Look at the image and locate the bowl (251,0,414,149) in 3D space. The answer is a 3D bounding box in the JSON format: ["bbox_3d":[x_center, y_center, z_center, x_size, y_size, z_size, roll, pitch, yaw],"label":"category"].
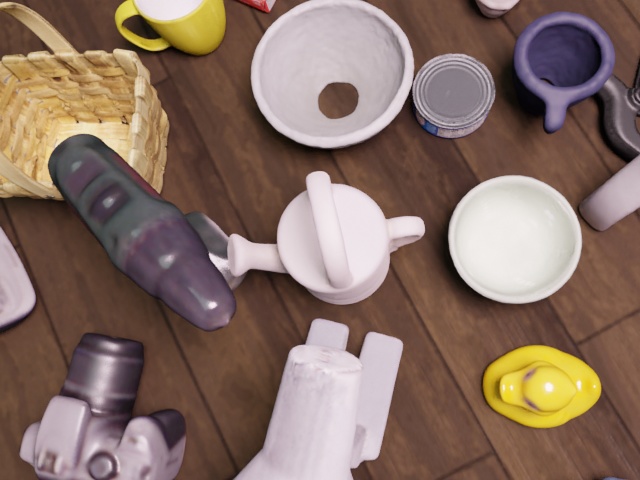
[{"bbox_3d":[0.015,-0.167,0.614,0.167,0.075,0.167,-1,78,7],"label":"bowl"}]

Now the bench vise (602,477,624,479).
[{"bbox_3d":[0.228,0.296,0.421,0.121,0.220,0.207,13,80,9],"label":"bench vise"}]

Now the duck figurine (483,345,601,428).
[{"bbox_3d":[0.207,0.135,0.524,0.104,0.086,0.077,-2,78,7],"label":"duck figurine"}]

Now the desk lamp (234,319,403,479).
[{"bbox_3d":[-0.003,0.167,0.477,0.117,0.213,0.203,12,80,9],"label":"desk lamp"}]

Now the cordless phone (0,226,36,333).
[{"bbox_3d":[-0.386,0.029,0.565,0.094,0.185,0.147,-36,77,-1],"label":"cordless phone"}]

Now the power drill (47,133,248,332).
[{"bbox_3d":[-0.138,0.003,0.529,0.229,0.208,0.075,41,86,13],"label":"power drill"}]

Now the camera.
[{"bbox_3d":[-0.208,0.166,0.560,0.143,0.101,0.137,10,80,9],"label":"camera"}]

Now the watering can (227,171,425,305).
[{"bbox_3d":[0.005,0.004,0.519,0.173,0.194,0.101,-32,76,0],"label":"watering can"}]

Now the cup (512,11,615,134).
[{"bbox_3d":[0.232,-0.152,0.575,0.091,0.095,0.118,9,80,9],"label":"cup"}]

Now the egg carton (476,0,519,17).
[{"bbox_3d":[0.207,-0.322,0.625,0.107,0.069,0.150,43,86,13],"label":"egg carton"}]

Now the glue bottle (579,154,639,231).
[{"bbox_3d":[0.291,-0.058,0.509,0.078,0.173,0.037,-40,77,-2],"label":"glue bottle"}]
